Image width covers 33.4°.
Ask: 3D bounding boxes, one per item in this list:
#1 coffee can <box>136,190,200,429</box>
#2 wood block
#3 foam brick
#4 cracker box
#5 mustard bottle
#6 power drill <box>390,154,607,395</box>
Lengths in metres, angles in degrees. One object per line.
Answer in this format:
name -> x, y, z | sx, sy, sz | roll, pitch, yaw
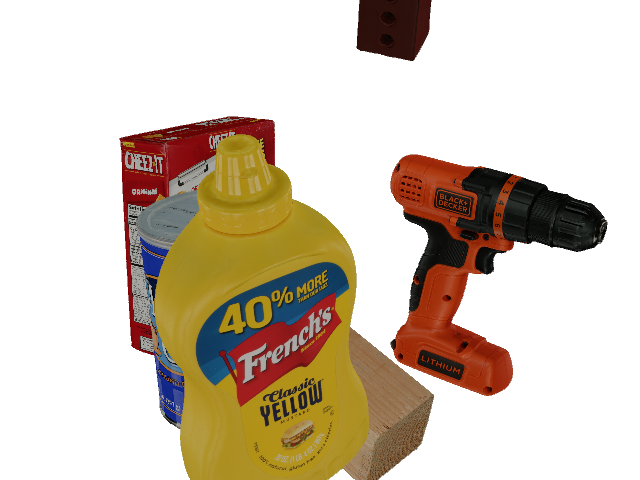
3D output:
coffee can -> -0.066, 0.046, 0.728 | 0.103, 0.140, 0.103 | -3, 22, 1
wood block -> 0.010, 0.150, 1.133 | 0.090, 0.090, 0.206 | -30, 54, -34
foam brick -> 0.063, -0.199, 0.894 | 0.053, 0.078, 0.051 | 14, 47, 13
cracker box -> -0.118, -0.008, 1.066 | 0.072, 0.214, 0.163 | 9, 18, 34
mustard bottle -> -0.028, 0.037, 0.500 | 0.096, 0.192, 0.058 | -21, 38, -21
power drill -> 0.137, 0.031, 0.895 | 0.185, 0.188, 0.057 | 19, 24, 30
